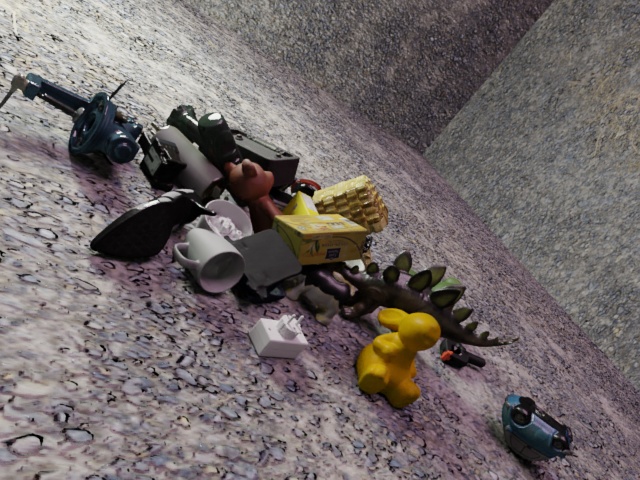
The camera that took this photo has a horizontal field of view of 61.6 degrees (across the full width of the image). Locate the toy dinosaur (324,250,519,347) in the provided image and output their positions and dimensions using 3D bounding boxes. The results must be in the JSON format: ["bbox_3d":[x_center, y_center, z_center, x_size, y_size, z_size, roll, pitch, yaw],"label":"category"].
[{"bbox_3d":[0.210,0.146,1.145,0.471,0.198,0.105,30,26,-19],"label":"toy dinosaur"}]

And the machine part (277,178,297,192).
[{"bbox_3d":[-0.129,-0.146,1.355,0.139,0.084,0.039,2,68,-41],"label":"machine part"}]

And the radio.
[{"bbox_3d":[-0.168,-0.201,1.280,0.230,0.073,0.131,30,24,27],"label":"radio"}]

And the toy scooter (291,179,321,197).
[{"bbox_3d":[-0.001,-0.110,1.481,0.184,0.075,0.135,38,21,-14],"label":"toy scooter"}]

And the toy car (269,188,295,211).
[{"bbox_3d":[-0.100,-0.092,1.306,0.201,0.056,0.074,19,32,-39],"label":"toy car"}]

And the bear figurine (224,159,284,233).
[{"bbox_3d":[-0.108,-0.081,1.099,0.132,0.120,0.195,-26,103,-36],"label":"bear figurine"}]

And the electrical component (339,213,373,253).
[{"bbox_3d":[0.037,0.008,1.249,0.134,0.115,0.058,39,17,-2],"label":"electrical component"}]

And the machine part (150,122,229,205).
[{"bbox_3d":[-0.273,-0.154,1.110,0.243,0.079,0.079,44,21,12],"label":"machine part"}]

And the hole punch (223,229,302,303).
[{"bbox_3d":[-0.112,0.055,0.964,0.116,0.092,0.142,-17,63,-37],"label":"hole punch"}]

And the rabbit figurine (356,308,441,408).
[{"bbox_3d":[0.156,0.197,0.985,0.122,0.173,0.162,31,26,-12],"label":"rabbit figurine"}]

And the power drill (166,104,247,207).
[{"bbox_3d":[-0.242,-0.192,1.176,0.207,0.086,0.231,44,-22,33],"label":"power drill"}]

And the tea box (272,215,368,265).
[{"bbox_3d":[-0.002,-0.003,1.047,0.169,0.068,0.098,-4,24,-39],"label":"tea box"}]

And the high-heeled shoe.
[{"bbox_3d":[-0.287,-0.036,0.884,0.145,0.086,0.249,15,22,38],"label":"high-heeled shoe"}]

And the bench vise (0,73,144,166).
[{"bbox_3d":[-0.421,-0.226,0.950,0.240,0.129,0.224,28,23,-44],"label":"bench vise"}]

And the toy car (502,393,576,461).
[{"bbox_3d":[0.448,0.408,1.138,0.162,0.103,0.109,37,17,24],"label":"toy car"}]

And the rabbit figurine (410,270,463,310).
[{"bbox_3d":[0.264,0.141,1.412,0.170,0.121,0.159,30,21,29],"label":"rabbit figurine"}]

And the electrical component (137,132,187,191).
[{"bbox_3d":[-0.316,-0.160,1.055,0.047,0.075,0.119,12,31,-49],"label":"electrical component"}]

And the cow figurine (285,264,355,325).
[{"bbox_3d":[-0.018,0.077,1.041,0.167,0.098,0.068,39,27,-1],"label":"cow figurine"}]

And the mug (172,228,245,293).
[{"bbox_3d":[-0.194,0.027,0.886,0.109,0.080,0.107,4,26,-40],"label":"mug"}]
